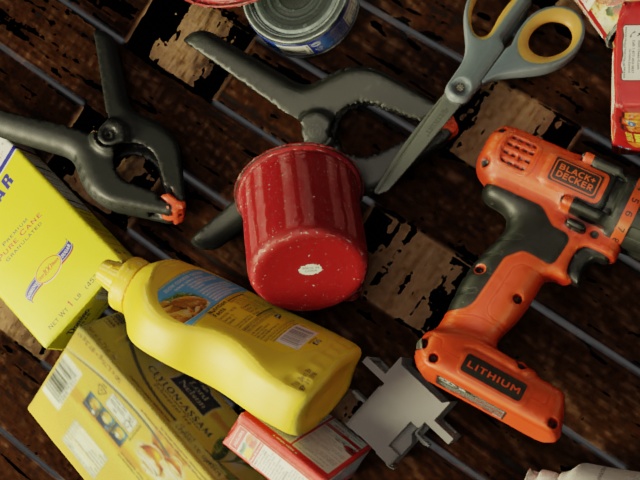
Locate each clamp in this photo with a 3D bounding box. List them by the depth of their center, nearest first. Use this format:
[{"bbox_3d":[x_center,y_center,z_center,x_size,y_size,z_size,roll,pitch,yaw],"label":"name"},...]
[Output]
[{"bbox_3d":[-0.005,-0.068,0.786,0.210,0.036,0.164,5,92,12],"label":"clamp"},{"bbox_3d":[-0.172,-0.073,0.820,0.120,0.039,0.171,-34,73,-9],"label":"clamp"}]

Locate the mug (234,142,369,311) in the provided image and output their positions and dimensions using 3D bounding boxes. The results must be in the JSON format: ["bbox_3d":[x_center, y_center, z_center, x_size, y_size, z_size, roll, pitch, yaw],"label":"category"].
[{"bbox_3d":[-0.005,0.001,0.738,0.093,0.117,0.081,-26,43,18],"label":"mug"}]

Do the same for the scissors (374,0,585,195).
[{"bbox_3d":[0.118,-0.104,0.745,0.096,0.016,0.201,21,74,9],"label":"scissors"}]

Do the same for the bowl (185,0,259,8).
[{"bbox_3d":[-0.063,-0.255,0.794,0.162,0.055,0.162,-10,63,20],"label":"bowl"}]

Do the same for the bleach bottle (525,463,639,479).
[{"bbox_3d":[0.252,0.184,0.660,0.251,0.102,0.068,10,95,22],"label":"bleach bottle"}]

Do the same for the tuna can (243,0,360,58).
[{"bbox_3d":[-0.015,-0.184,0.806,0.086,0.033,0.086,-2,82,15],"label":"tuna can"}]

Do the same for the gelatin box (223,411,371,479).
[{"bbox_3d":[-0.014,0.141,0.733,0.073,0.089,0.030,36,107,16],"label":"gelatin box"}]

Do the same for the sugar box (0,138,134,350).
[{"bbox_3d":[-0.230,-0.007,0.835,0.176,0.048,0.093,43,95,15],"label":"sugar box"}]

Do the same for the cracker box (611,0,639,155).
[{"bbox_3d":[0.287,-0.095,0.645,0.214,0.164,0.072,2,85,15],"label":"cracker box"}]

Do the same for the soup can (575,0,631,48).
[{"bbox_3d":[0.197,-0.192,0.733,0.068,0.068,0.102,-34,75,8],"label":"soup can"}]

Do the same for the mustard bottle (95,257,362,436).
[{"bbox_3d":[-0.073,0.061,0.733,0.192,0.096,0.058,26,116,18],"label":"mustard bottle"}]

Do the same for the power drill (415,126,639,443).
[{"bbox_3d":[0.161,0.034,0.703,0.184,0.057,0.187,26,76,14],"label":"power drill"}]
